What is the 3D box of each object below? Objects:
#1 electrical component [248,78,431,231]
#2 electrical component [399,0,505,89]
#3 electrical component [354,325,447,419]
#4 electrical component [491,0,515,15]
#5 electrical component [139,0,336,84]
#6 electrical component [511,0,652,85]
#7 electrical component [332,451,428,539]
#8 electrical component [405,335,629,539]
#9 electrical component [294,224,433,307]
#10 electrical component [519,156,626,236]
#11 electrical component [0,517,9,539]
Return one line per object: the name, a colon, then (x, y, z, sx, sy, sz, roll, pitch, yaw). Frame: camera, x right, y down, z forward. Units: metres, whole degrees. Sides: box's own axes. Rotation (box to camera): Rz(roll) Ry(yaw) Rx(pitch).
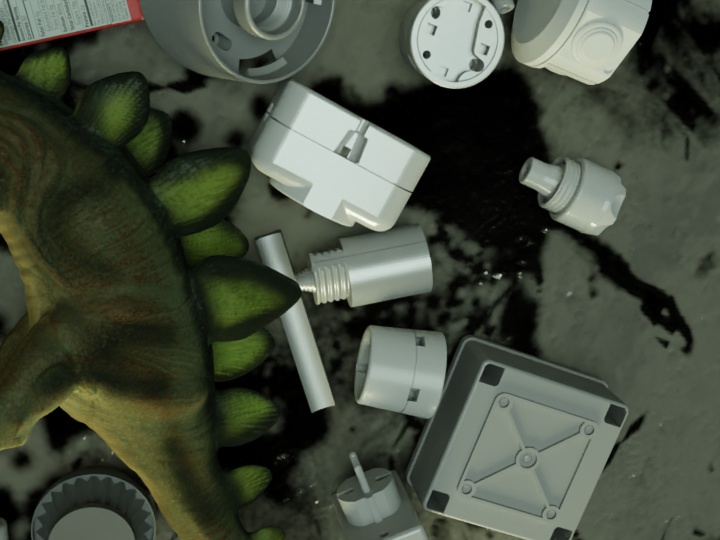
electrical component: (-0.015, -0.065, 0.636, 0.095, 0.053, 0.059, 27, 98, -15)
electrical component: (0.052, -0.136, 0.633, 0.055, 0.047, 0.055, -2, 104, -9)
electrical component: (0.024, 0.063, 0.677, 0.047, 0.055, 0.055, 10, 102, -9)
electrical component: (0.075, -0.179, 0.625, 0.035, 0.035, 0.061, -17, 81, -6)
electrical component: (-0.065, -0.154, 0.599, 0.099, 0.064, 0.099, -18, 119, -35)
electrical component: (0.127, -0.151, 0.627, 0.051, 0.080, 0.080, 18, 100, -20)
electrical component: (0.009, 0.151, 0.680, 0.047, 0.083, 0.075, -22, 107, -4)
electrical component: (0.101, 0.112, 0.701, 0.109, 0.056, 0.108, 19, 100, -14)
electrical component: (0.000, 0.000, 0.661, 0.081, 0.043, 0.043, -11, 106, -7)
electrical component: (0.130, -0.051, 0.672, 0.062, 0.043, 0.043, 22, 99, -13)
electrical component: (-0.239, 0.159, 0.660, 0.048, 0.048, 0.062, -5, 98, -9)
